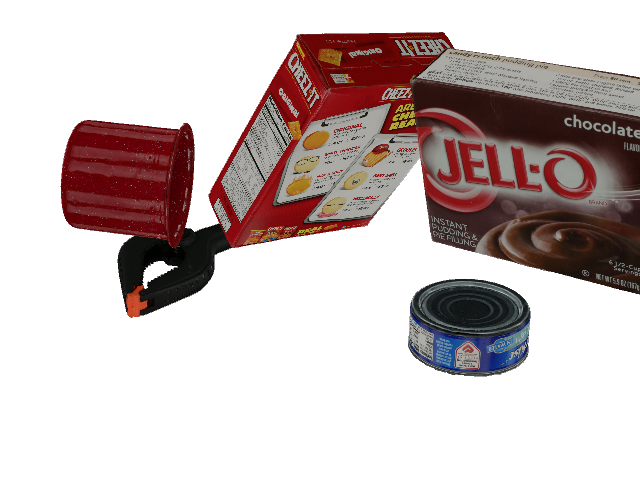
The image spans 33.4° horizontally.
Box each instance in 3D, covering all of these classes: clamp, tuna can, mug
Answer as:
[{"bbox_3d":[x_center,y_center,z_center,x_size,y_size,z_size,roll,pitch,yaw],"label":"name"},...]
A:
[{"bbox_3d":[-0.148,0.000,1.065,0.165,0.036,0.209,20,40,18],"label":"clamp"},{"bbox_3d":[0.105,0.060,0.755,0.086,0.034,0.086,0,25,0],"label":"tuna can"},{"bbox_3d":[-0.142,-0.047,0.805,0.081,0.093,0.117,7,10,3],"label":"mug"}]

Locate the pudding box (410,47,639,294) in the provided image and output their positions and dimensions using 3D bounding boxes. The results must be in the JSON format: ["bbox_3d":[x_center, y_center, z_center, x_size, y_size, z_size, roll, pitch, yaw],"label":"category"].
[{"bbox_3d":[0.099,-0.032,0.472,0.114,0.090,0.039,14,44,31],"label":"pudding box"}]

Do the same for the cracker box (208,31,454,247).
[{"bbox_3d":[0.013,-0.090,0.953,0.163,0.072,0.214,-9,-31,-36],"label":"cracker box"}]
